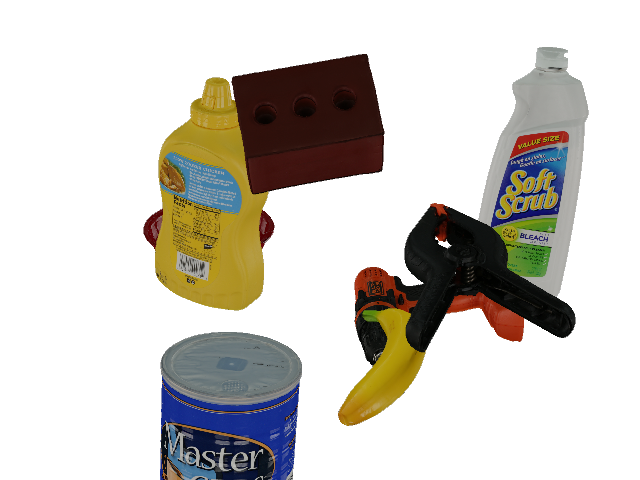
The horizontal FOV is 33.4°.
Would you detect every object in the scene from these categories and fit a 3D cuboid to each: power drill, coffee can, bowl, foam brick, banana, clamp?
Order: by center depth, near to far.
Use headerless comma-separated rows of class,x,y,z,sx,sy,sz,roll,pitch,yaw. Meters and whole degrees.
foam brick,-0.007,-0.064,0.598,0.078,0.053,0.051,-11,-19,0
coffee can,-0.069,0.153,0.797,0.103,0.140,0.103,4,21,-2
clamp,0.119,0.025,0.801,0.120,0.039,0.171,4,34,-3
banana,0.064,0.110,0.988,0.070,0.037,0.197,-23,16,18
power drill,0.132,0.083,1.212,0.187,0.057,0.184,-2,27,-1
bowl,-0.138,0.005,1.329,0.162,0.055,0.162,1,27,-1

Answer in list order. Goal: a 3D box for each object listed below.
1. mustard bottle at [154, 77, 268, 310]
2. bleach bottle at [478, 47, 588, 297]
mustard bottle,-0.089,-0.041,0.882,0.096,0.192,0.058,20,31,25
bleach bottle,0.210,-0.069,1.079,0.103,0.251,0.068,9,20,15
